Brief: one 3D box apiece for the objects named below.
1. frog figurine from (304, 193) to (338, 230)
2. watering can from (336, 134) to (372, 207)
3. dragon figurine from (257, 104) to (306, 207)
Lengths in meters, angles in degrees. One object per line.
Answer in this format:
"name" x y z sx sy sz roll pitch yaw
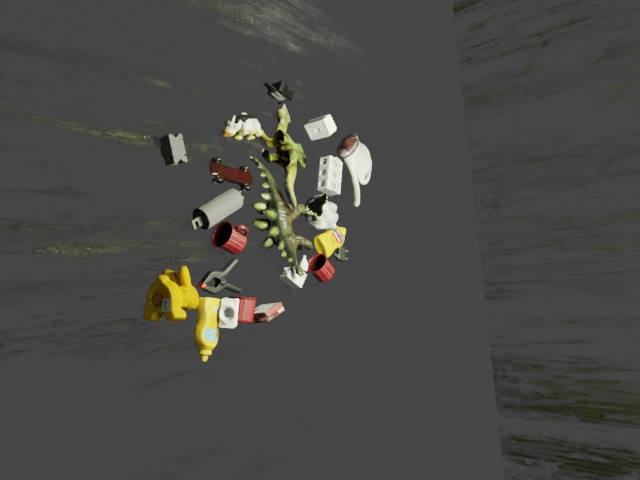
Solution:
"frog figurine" 0.006 -0.105 2.095 0.122 0.140 0.157 -12 -24 13
"watering can" 0.158 -0.329 2.300 0.103 0.356 0.220 -16 -52 32
"dragon figurine" -0.109 -0.323 1.970 0.121 0.411 0.244 -18 -3 28
